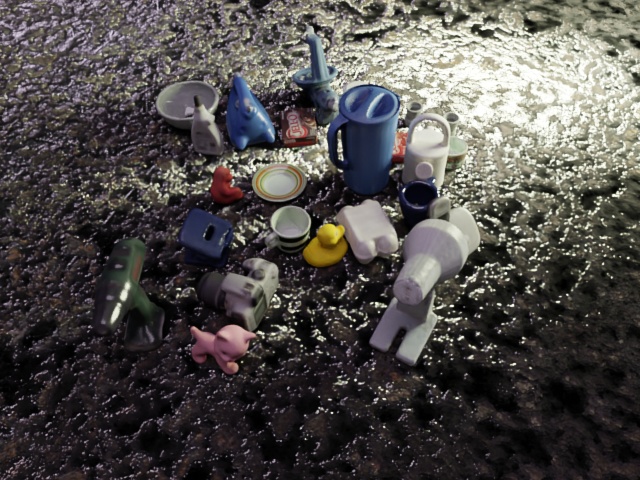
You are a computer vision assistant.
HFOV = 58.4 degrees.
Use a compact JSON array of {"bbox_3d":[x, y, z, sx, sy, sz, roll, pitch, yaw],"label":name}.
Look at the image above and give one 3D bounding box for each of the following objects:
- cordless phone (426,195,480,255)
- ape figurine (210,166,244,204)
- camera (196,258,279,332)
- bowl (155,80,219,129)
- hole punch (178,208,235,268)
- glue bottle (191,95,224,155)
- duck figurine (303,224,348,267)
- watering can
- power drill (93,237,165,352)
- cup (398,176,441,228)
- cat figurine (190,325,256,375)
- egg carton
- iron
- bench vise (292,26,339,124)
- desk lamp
[{"bbox_3d":[0.269,-0.032,1.185,0.148,0.185,0.094,-32,57,-21],"label":"cordless phone"},{"bbox_3d":[-0.224,-0.134,1.343,0.076,0.092,0.077,-17,53,-11],"label":"ape figurine"},{"bbox_3d":[-0.170,0.094,1.154,0.136,0.101,0.143,17,54,15],"label":"camera"},{"bbox_3d":[-0.347,-0.348,1.529,0.167,0.075,0.167,-1,51,1],"label":"bowl"},{"bbox_3d":[-0.243,-0.007,1.244,0.101,0.091,0.108,8,52,8],"label":"hole punch"},{"bbox_3d":[-0.287,-0.285,1.414,0.078,0.173,0.037,9,52,10],"label":"glue bottle"},{"bbox_3d":[0.011,0.004,1.229,0.105,0.086,0.077,-25,55,-17],"label":"duck figurine"},{"bbox_3d":[0.247,-0.204,1.317,0.101,0.194,0.172,-9,52,-5],"label":"watering can"},{"bbox_3d":[-0.355,0.120,1.071,0.075,0.208,0.229,-5,51,-1],"label":"power drill"},{"bbox_3d":[0.224,-0.080,1.283,0.091,0.095,0.118,25,57,21],"label":"cup"},{"bbox_3d":[-0.183,0.191,1.067,0.127,0.118,0.067,15,54,14],"label":"cat figurine"},{"bbox_3d":[0.104,-0.020,1.255,0.107,0.069,0.150,-18,53,-12],"label":"egg carton"},{"bbox_3d":[-0.197,-0.357,1.488,0.119,0.141,0.258,-15,52,-9],"label":"iron"},{"bbox_3d":[0.010,-0.429,1.488,0.122,0.220,0.206,-35,58,-23],"label":"bench vise"},{"bbox_3d":[0.185,0.093,1.071,0.117,0.214,0.203,22,56,19],"label":"desk lamp"}]
